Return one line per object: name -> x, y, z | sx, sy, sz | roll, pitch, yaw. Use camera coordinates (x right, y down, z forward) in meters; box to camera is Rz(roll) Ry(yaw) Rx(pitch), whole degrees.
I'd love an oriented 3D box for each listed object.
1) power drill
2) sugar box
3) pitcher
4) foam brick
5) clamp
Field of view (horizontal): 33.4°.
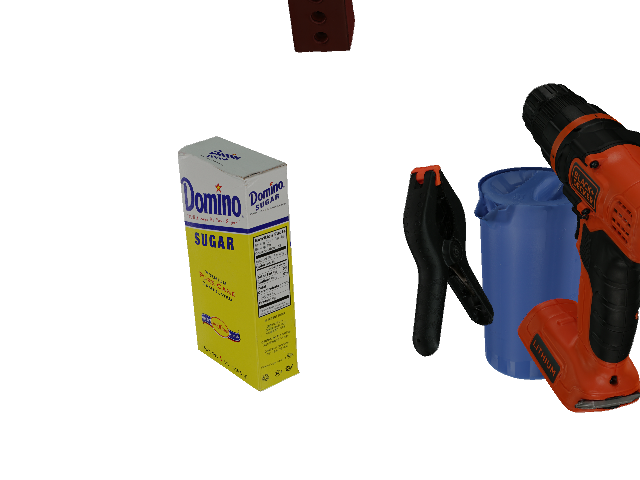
power drill -> 0.176, 0.006, 0.717 | 0.057, 0.188, 0.184 | -8, 35, -10
sugar box -> -0.063, 0.017, 0.816 | 0.048, 0.176, 0.093 | -23, 30, -33
pitcher -> 0.265, 0.038, 1.292 | 0.149, 0.243, 0.145 | 3, 24, 14
foam brick -> 0.001, -0.215, 0.959 | 0.053, 0.051, 0.078 | 0, -44, 9
clamp -> 0.107, 0.020, 0.981 | 0.039, 0.171, 0.120 | -11, 13, 35
